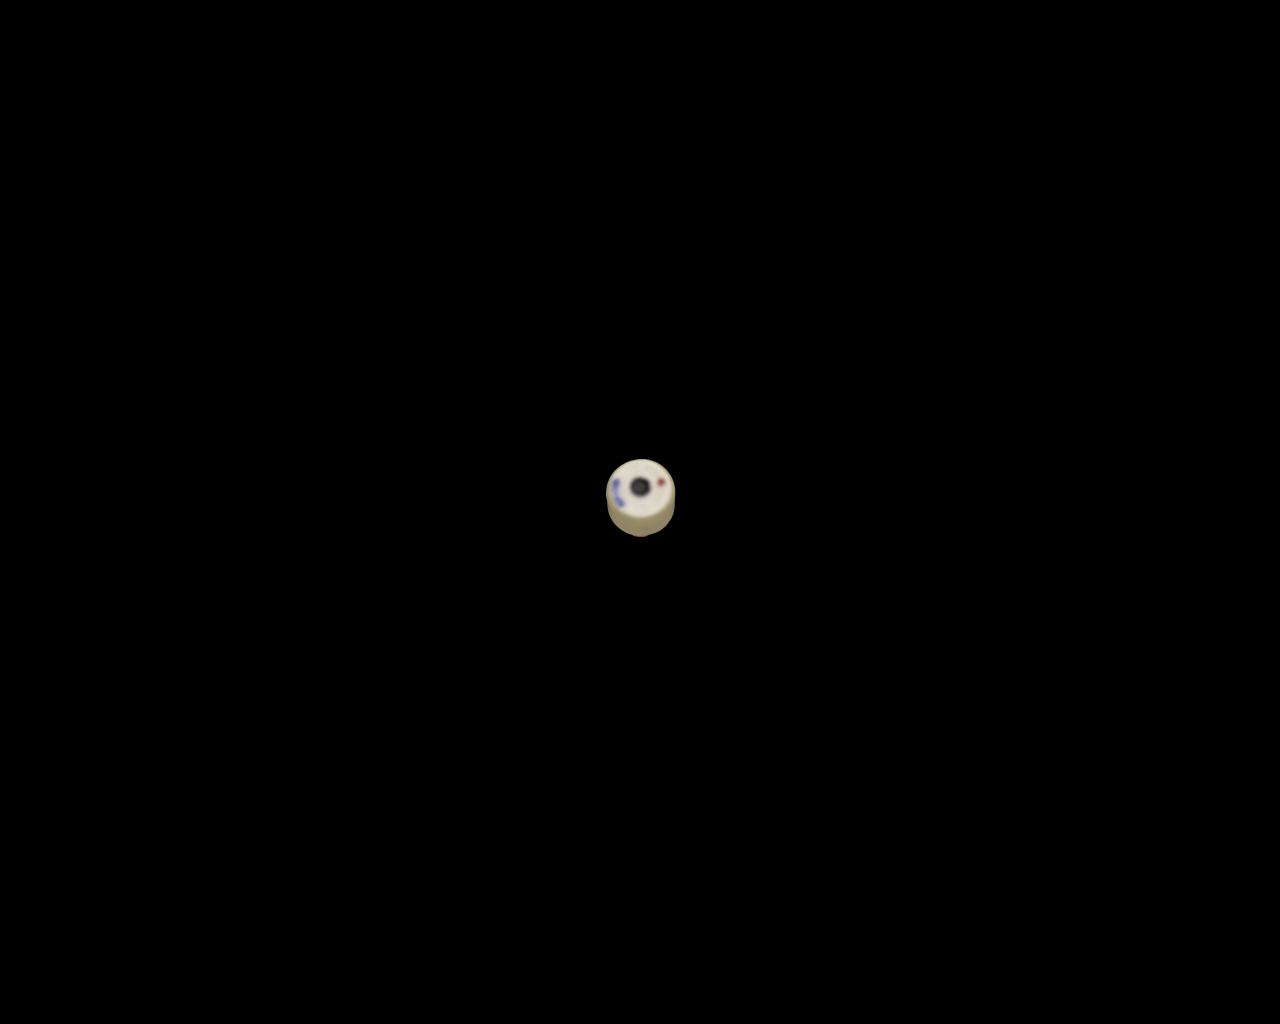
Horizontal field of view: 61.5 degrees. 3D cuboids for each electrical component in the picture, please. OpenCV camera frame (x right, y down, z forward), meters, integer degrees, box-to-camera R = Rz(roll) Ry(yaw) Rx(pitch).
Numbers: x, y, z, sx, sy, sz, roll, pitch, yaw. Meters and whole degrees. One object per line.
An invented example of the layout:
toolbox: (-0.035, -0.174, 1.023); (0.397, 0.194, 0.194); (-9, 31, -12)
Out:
electrical component: (0.001, -0.003, 0.650); (0.040, 0.040, 0.078); (0, -20, 0)
